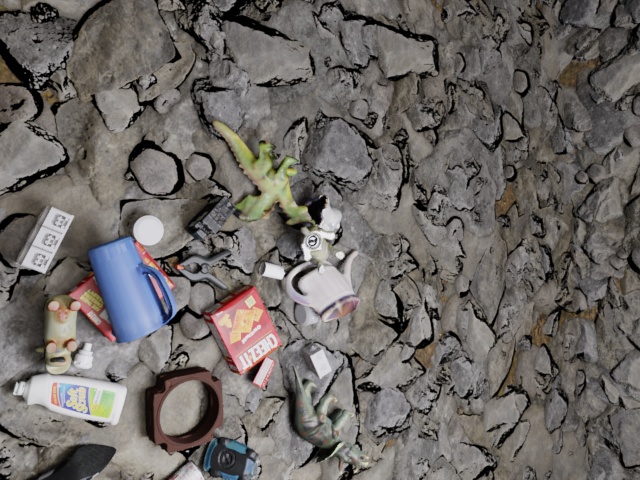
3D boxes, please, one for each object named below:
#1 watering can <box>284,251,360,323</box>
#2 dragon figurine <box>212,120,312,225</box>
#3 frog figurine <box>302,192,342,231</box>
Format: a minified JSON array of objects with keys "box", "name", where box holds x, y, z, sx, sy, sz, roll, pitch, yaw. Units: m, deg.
[{"box":[0.049,0.144,1.693,0.350,0.101,0.228,-17,57,-37],"name":"watering can"},{"box":[-0.193,-0.172,1.587,0.407,0.122,0.244,26,81,-22],"name":"dragon figurine"},{"box":[0.005,-0.087,1.730,0.159,0.122,0.138,14,69,-70],"name":"frog figurine"}]
